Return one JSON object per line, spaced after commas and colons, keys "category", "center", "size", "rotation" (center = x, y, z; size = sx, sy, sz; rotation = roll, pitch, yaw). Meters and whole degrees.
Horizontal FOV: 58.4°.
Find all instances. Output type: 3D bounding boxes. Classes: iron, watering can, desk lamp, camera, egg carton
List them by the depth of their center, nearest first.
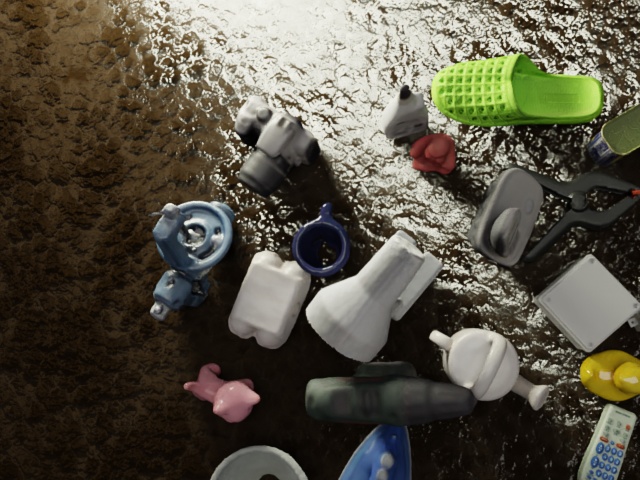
{"category": "watering can", "center": [0.243, 0.182, 0.828], "size": [0.172, 0.194, 0.101], "rotation": [7, 83, 8]}
{"category": "iron", "center": [0.076, 0.389, 0.849], "size": [0.118, 0.141, 0.258], "rotation": [18, 85, 10]}
{"category": "desk lamp", "center": [0.087, 0.073, 0.852], "size": [0.118, 0.213, 0.203], "rotation": [40, 89, 11]}
{"category": "egg carton", "center": [-0.082, 0.099, 0.943], "size": [0.107, 0.069, 0.150], "rotation": [20, 86, 10]}
{"category": "camera", "center": [-0.092, -0.152, 0.962], "size": [0.143, 0.101, 0.137], "rotation": [34, 88, 10]}

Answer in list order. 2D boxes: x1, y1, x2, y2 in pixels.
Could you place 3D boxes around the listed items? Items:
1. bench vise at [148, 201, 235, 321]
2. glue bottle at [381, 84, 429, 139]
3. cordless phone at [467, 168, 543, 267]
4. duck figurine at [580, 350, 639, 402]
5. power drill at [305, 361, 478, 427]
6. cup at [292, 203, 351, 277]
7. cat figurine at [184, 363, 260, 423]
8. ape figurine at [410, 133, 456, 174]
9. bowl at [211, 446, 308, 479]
{"category": "bench vise", "center": [-0.207, 0.027, 0.892], "size": [0.121, 0.220, 0.207], "rotation": [6, 83, 8]}
{"category": "glue bottle", "center": [0.134, -0.207, 0.903], "size": [0.078, 0.173, 0.037], "rotation": [-13, 81, 6]}
{"category": "cordless phone", "center": [0.289, -0.042, 0.856], "size": [0.094, 0.185, 0.148], "rotation": [20, 85, 10]}
{"category": "duck figurine", "center": [0.449, 0.205, 0.853], "size": [0.104, 0.086, 0.077], "rotation": [2, 83, 8]}
{"category": "power drill", "center": [0.100, 0.223, 0.833], "size": [0.229, 0.208, 0.076], "rotation": [-5, 82, 7]}
{"category": "cup", "center": [0.009, 0.003, 0.931], "size": [0.091, 0.095, 0.118], "rotation": [6, 83, 8]}
{"category": "cat figurine", "center": [-0.154, 0.248, 0.909], "size": [0.127, 0.118, 0.067], "rotation": [18, 85, 9]}
{"category": "ape figurine", "center": [0.189, -0.144, 0.929], "size": [0.076, 0.092, 0.077], "rotation": [-43, 79, 0]}
{"category": "bowl", "center": [-0.089, 0.404, 0.902], "size": [0.167, 0.075, 0.167], "rotation": [-1, 82, 7]}
